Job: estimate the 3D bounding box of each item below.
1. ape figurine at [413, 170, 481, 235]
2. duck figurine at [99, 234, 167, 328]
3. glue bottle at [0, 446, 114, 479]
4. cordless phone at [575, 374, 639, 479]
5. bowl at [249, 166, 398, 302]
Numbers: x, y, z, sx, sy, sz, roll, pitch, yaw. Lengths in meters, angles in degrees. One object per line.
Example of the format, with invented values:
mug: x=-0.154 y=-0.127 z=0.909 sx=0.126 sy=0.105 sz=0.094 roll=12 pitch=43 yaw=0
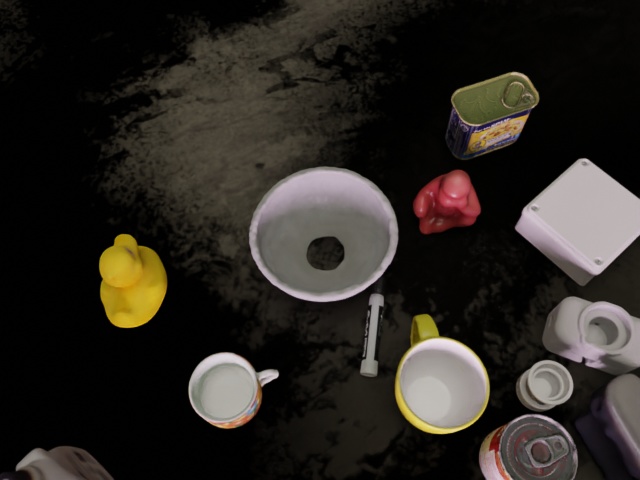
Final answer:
ape figurine: x=0.154 y=-0.051 z=0.676 sx=0.077 sy=0.092 sz=0.076 roll=25 pitch=69 yaw=14
duck figurine: x=-0.224 y=0.043 z=0.657 sx=0.077 sy=0.086 sz=0.104 roll=-1 pitch=66 yaw=3
glue bottle: x=-0.245 y=0.223 z=0.529 sx=0.078 sy=0.173 sz=0.037 roll=39 pitch=73 yaw=19
cordless phone: x=0.320 y=0.184 z=0.509 sx=0.094 sy=0.185 sz=0.147 roll=-25 pitch=67 yaw=-8
bowl: x=0.006 y=0.002 z=0.669 sx=0.167 sy=0.075 sz=0.167 roll=-1 pitch=66 yaw=3
